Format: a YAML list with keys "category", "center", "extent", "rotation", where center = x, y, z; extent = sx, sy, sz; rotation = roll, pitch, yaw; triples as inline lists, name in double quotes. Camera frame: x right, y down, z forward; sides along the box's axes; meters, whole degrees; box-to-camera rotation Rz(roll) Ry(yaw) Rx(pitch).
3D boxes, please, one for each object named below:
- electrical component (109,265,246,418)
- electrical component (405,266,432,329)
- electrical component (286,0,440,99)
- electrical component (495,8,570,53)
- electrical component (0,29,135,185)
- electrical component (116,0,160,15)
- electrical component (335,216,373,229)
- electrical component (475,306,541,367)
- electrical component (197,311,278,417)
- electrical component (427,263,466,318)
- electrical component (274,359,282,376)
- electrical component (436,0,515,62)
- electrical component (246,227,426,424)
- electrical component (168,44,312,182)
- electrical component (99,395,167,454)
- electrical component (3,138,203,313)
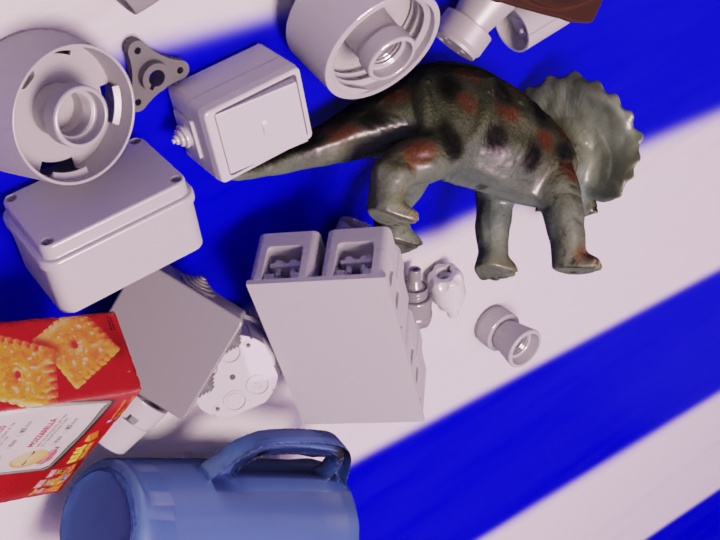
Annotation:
- category: "electrical component"
  center: [-0.144, 0.048, 0.805]
  extent: [0.099, 0.100, 0.048]
  rotation: [-58, -177, 7]
- category: "electrical component"
  center: [0.051, 0.025, 1.004]
  extent: [0.035, 0.035, 0.061]
  rotation: [-21, 128, -30]
- category: "electrical component"
  center: [0.008, -0.172, 0.779]
  extent: [0.108, 0.060, 0.108]
  rotation: [-29, 155, -15]
- category: "electrical component"
  center: [0.159, -0.223, 0.918]
  extent: [0.081, 0.043, 0.043]
  rotation: [-34, 136, -20]
- category: "electrical component"
  center: [-0.197, -0.103, 0.689]
  extent: [0.099, 0.064, 0.099]
  rotation: [-25, 124, -42]
- category: "electrical component"
  center: [-0.138, -0.211, 0.661]
  extent: [0.077, 0.044, 0.079]
  rotation: [-48, 138, -4]
- category: "electrical component"
  center: [0.000, 0.000, 0.933]
  extent: [0.079, 0.044, 0.077]
  rotation: [10, 111, -45]
- category: "electrical component"
  center: [0.152, 0.068, 1.109]
  extent: [0.045, 0.055, 0.045]
  rotation: [-23, 131, -29]
- category: "electrical component"
  center: [-0.107, 0.075, 0.872]
  extent: [0.080, 0.051, 0.080]
  rotation: [-6, 114, -14]
- category: "electrical component"
  center: [0.085, 0.023, 1.034]
  extent: [0.035, 0.035, 0.061]
  rotation: [-36, 139, -17]
- category: "electrical component"
  center: [-0.074, 0.059, 0.918]
  extent: [0.035, 0.035, 0.061]
  rotation: [-26, 131, -26]
- category: "electrical component"
  center: [0.092, -0.204, 0.871]
  extent: [0.055, 0.045, 0.045]
  rotation: [-54, 139, 3]
- category: "electrical component"
  center: [-0.012, 0.047, 0.870]
  extent: [0.105, 0.060, 0.186]
  rotation: [-3, 138, 12]
- category: "electrical component"
  center: [-0.088, -0.108, 0.766]
  extent: [0.096, 0.061, 0.061]
  rotation: [-31, 135, -22]
- category: "electrical component"
  center: [-0.187, 0.110, 0.839]
  extent: [0.047, 0.055, 0.055]
  rotation: [-47, 139, 0]
- category: "electrical component"
  center: [-0.174, -0.033, 0.730]
  extent: [0.113, 0.078, 0.057]
  rotation: [-29, 137, -23]
